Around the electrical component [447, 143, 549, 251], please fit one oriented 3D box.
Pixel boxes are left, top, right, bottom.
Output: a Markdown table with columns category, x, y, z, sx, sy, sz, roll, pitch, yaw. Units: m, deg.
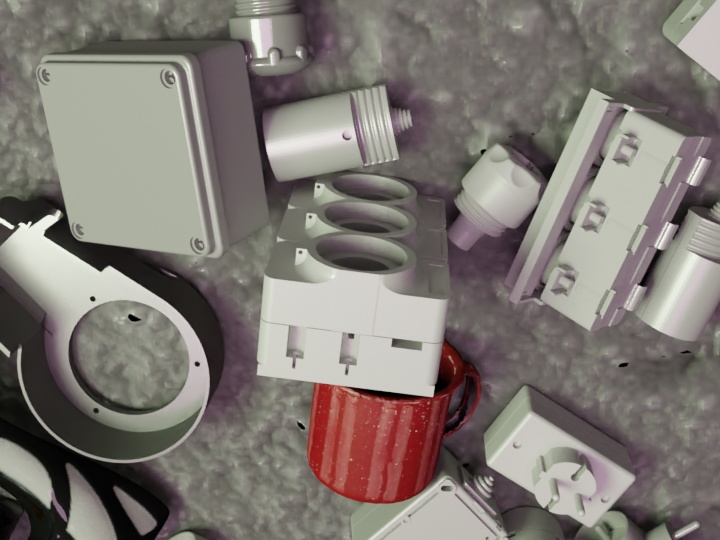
| category | x | y | z | sx | sy | sz | roll | pitch | yaw |
| --- | --- | --- | --- | --- | --- | --- | --- | --- | --- |
| electrical component | 0.076 | -0.039 | 0.622 | 0.043 | 0.043 | 0.062 | 36 | 111 | -11 |

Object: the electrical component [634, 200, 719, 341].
| category | x | y | z | sx | sy | sz | roll | pitch | yaw |
| --- | --- | --- | --- | --- | --- | --- | --- | --- | --- |
| electrical component | 0.197 | -0.004 | 0.629 | 0.043 | 0.043 | 0.081 | 20 | 112 | -5 |

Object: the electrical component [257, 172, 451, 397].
| category | x | y | z | sx | sy | sz | roll | pitch | yaw |
| --- | --- | --- | --- | --- | --- | --- | --- | --- | --- |
| electrical component | 0.000 | 0.000 | 0.584 | 0.089 | 0.150 | 0.061 | 7 | 113 | 0 |

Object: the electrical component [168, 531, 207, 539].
| category | x | y | z | sx | sy | sz | roll | pitch | yaw |
| --- | --- | --- | --- | --- | --- | --- | --- | --- | --- |
| electrical component | -0.112 | 0.212 | 0.734 | 0.066 | 0.048 | 0.055 | -31 | 115 | 14 |

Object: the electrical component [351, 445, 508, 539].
| category | x | y | z | sx | sy | sz | roll | pitch | yaw |
| --- | --- | --- | --- | --- | --- | --- | --- | --- | --- |
| electrical component | 0.048 | 0.160 | 0.698 | 0.096 | 0.061 | 0.061 | -41 | 104 | 9 |

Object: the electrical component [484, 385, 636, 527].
| category | x | y | z | sx | sy | sz | roll | pitch | yaw |
| --- | --- | --- | --- | --- | --- | --- | --- | --- | --- |
| electrical component | 0.125 | 0.125 | 0.668 | 0.083 | 0.075 | 0.047 | 32 | 110 | -9 |

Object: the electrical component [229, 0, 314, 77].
| category | x | y | z | sx | sy | sz | roll | pitch | yaw |
| --- | --- | --- | --- | --- | --- | --- | --- | --- | --- |
| electrical component | -0.051 | -0.138 | 0.590 | 0.048 | 0.048 | 0.062 | -3 | 104 | 5 |

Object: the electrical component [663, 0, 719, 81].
| category | x | y | z | sx | sy | sz | roll | pitch | yaw |
| --- | --- | --- | --- | --- | --- | --- | --- | --- | --- |
| electrical component | 0.260 | -0.163 | 0.552 | 0.105 | 0.060 | 0.186 | 36 | 110 | -11 |

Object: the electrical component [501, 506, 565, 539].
| category | x | y | z | sx | sy | sz | roll | pitch | yaw |
| --- | --- | --- | --- | --- | --- | --- | --- | --- | --- |
| electrical component | 0.112 | 0.190 | 0.710 | 0.055 | 0.047 | 0.055 | 1 | 112 | 3 |

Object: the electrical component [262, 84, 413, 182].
| category | x | y | z | sx | sy | sz | roll | pitch | yaw |
| --- | --- | --- | --- | --- | --- | --- | --- | --- | --- |
| electrical component | -0.011 | -0.079 | 0.611 | 0.081 | 0.043 | 0.043 | -10 | 111 | 7 |

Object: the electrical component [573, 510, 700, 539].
| category | x | y | z | sx | sy | sz | roll | pitch | yaw |
| --- | --- | --- | --- | --- | --- | --- | --- | --- | --- |
| electrical component | 0.194 | 0.191 | 0.707 | 0.079 | 0.044 | 0.077 | -35 | 106 | 16 |

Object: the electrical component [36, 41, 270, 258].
| category | x | y | z | sx | sy | sz | roll | pitch | yaw |
| --- | --- | --- | --- | --- | --- | --- | --- | --- | --- |
| electrical component | -0.113 | -0.069 | 0.593 | 0.109 | 0.056 | 0.108 | 7 | 116 | 32 |

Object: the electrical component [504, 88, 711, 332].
| category | x | y | z | sx | sy | sz | roll | pitch | yaw |
| --- | --- | --- | --- | --- | --- | --- | --- | --- | --- |
| electrical component | 0.139 | -0.032 | 0.600 | 0.063 | 0.079 | 0.121 | 35 | 115 | 30 |
